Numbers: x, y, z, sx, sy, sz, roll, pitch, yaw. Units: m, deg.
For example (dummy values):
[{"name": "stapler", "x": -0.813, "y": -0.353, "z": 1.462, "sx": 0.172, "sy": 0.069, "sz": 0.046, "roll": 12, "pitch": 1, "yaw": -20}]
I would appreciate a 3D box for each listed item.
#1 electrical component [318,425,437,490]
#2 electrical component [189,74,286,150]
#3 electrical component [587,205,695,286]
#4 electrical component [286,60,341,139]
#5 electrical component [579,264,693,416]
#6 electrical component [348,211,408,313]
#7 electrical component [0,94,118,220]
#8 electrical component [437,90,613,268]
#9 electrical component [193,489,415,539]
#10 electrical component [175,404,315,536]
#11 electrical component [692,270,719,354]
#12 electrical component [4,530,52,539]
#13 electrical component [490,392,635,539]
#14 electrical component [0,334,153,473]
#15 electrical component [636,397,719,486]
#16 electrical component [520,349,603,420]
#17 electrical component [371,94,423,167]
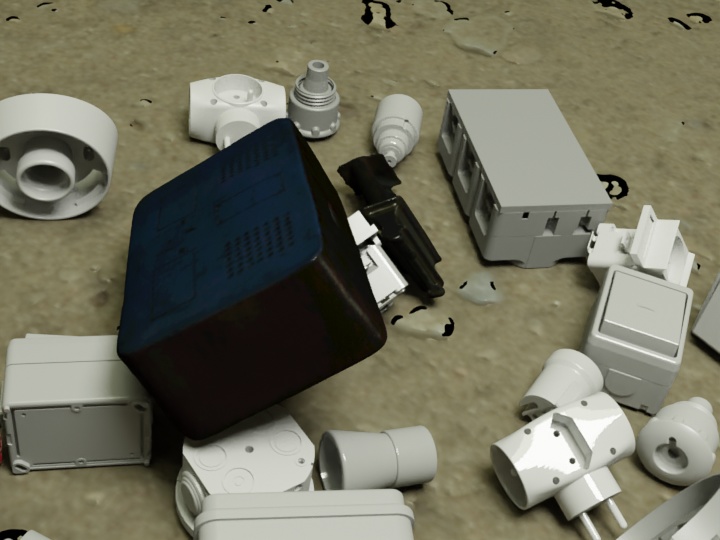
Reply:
[{"name": "electrical component", "x": 0.013, "y": 0.114, "z": 0.644, "sx": 0.065, "sy": 0.044, "sz": 0.044, "roll": -4, "pitch": 44, "yaw": -22}, {"name": "electrical component", "x": -0.099, "y": -0.118, "z": 0.870, "sx": 0.077, "sy": 0.044, "sz": 0.079, "roll": 0, "pitch": 44, "yaw": -11}, {"name": "electrical component", "x": 0.204, "y": -0.007, "z": 0.788, "sx": 0.064, "sy": 0.081, "sz": 0.042, "roll": 3, "pitch": 59, "yaw": 35}, {"name": "electrical component", "x": -0.038, "y": -0.144, "z": 0.897, "sx": 0.048, "sy": 0.062, "sz": 0.048, "roll": 5, "pitch": 42, "yaw": -5}, {"name": "electrical component", "x": 0.190, "y": 0.040, "z": 0.741, "sx": 0.062, "sy": 0.061, "sz": 0.096, "roll": 19, "pitch": 43, "yaw": 10}, {"name": "electrical component", "x": 0.000, "y": 0.000, "z": 0.740, "sx": 0.042, "sy": 0.081, "sz": 0.063, "roll": -36, "pitch": 84, "yaw": -6}, {"name": "electrical component", "x": -0.225, "y": -0.084, "z": 0.774, "sx": 0.099, "sy": 0.099, "sz": 0.064, "roll": -1, "pitch": 49, "yaw": -12}, {"name": "electrical component", "x": 0.125, "y": -0.075, "z": 0.853, "sx": 0.089, "sy": 0.061, "sz": 0.150, "roll": -2, "pitch": 44, "yaw": -14}, {"name": "electrical component", "x": -0.030, "y": 0.158, "z": 0.559, "sx": 0.113, "sy": 0.078, "sz": 0.057, "roll": 1, "pitch": 46, "yaw": -10}, {"name": "electrical component", "x": -0.065, "y": 0.118, "z": 0.616, "sx": 0.080, "sy": 0.051, "sz": 0.080, "roll": 5, "pitch": 42, "yaw": -5}, {"name": "electrical component", "x": 0.283, "y": 0.021, "z": 0.753, "sx": 0.061, "sy": 0.096, "sz": 0.062, "roll": -26, "pitch": 53, "yaw": -32}, {"name": "electrical component", "x": -0.163, "y": 0.174, "z": 0.532, "sx": 0.057, "sy": 0.058, "sz": 0.078, "roll": 22, "pitch": 44, "yaw": 17}, {"name": "electrical component", "x": 0.131, "y": 0.124, "z": 0.648, "sx": 0.077, "sy": 0.043, "sz": 0.079, "roll": -24, "pitch": 70, "yaw": -14}, {"name": "electrical component", "x": -0.172, "y": 0.075, "z": 0.633, "sx": 0.096, "sy": 0.061, "sz": 0.061, "roll": -1, "pitch": 43, "yaw": -12}, {"name": "electrical component", "x": 0.209, "y": 0.104, "z": 0.689, "sx": 0.048, "sy": 0.048, "sz": 0.062, "roll": 29, "pitch": 38, "yaw": 19}, {"name": "electrical component", "x": 0.131, "y": 0.081, "z": 0.703, "sx": 0.040, "sy": 0.040, "sz": 0.046, "roll": 31, "pitch": 52, "yaw": 21}, {"name": "electrical component", "x": 0.029, "y": -0.112, "z": 0.891, "sx": 0.040, "sy": 0.040, "sz": 0.078, "roll": 11, "pitch": 42, "yaw": 1}]
